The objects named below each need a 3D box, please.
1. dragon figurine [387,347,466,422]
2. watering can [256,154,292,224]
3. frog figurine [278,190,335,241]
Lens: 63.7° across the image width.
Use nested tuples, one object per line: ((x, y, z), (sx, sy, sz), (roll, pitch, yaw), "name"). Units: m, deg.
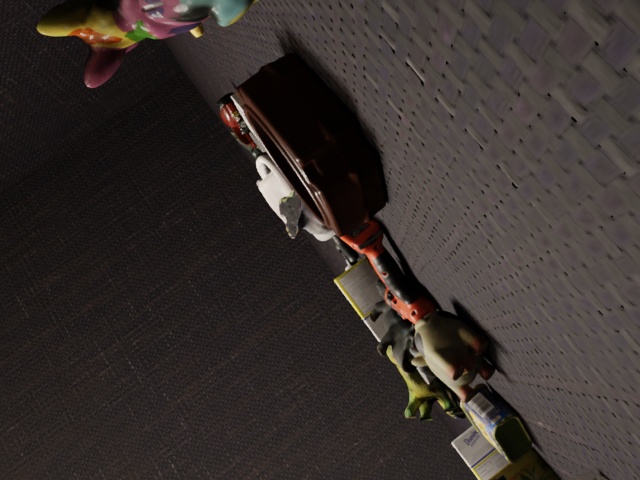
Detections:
((0.276, 0.350, 1.360), (0.405, 0.121, 0.248), (36, -149, -55), "dragon figurine")
((-0.104, -0.128, 1.435), (0.224, 0.104, 0.346), (54, 170, -1), "watering can")
((0.003, -0.055, 1.101), (0.159, 0.121, 0.139), (11, -164, -38), "frog figurine")
